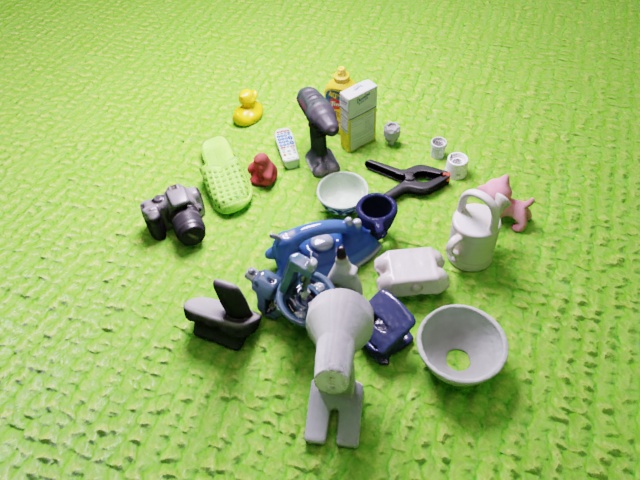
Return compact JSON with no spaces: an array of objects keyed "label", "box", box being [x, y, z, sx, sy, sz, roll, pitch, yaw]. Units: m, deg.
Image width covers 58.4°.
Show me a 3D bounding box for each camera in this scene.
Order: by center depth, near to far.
[{"label":"camera","box":[-0.329,-0.053,1.319,0.143,0.101,0.136,-21,51,-14]}]

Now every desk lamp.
[{"label":"desk lamp","box":[0.030,0.220,0.988,0.118,0.214,0.203,2,50,6]}]

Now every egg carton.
[{"label":"egg carton","box":[0.191,0.071,1.198,0.150,0.069,0.107,-6,49,-1]}]

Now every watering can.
[{"label":"watering can","box":[0.328,-0.035,1.198,0.100,0.194,0.173,19,54,20]}]

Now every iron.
[{"label":"iron","box":[0.011,0.004,1.220,0.258,0.141,0.118,-16,50,-10]}]

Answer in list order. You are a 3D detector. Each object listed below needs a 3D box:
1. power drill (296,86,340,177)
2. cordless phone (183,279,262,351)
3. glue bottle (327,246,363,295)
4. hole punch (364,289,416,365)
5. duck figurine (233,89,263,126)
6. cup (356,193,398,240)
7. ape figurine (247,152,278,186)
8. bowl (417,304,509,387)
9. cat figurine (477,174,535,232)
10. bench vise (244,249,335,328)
[{"label":"power drill","box":[0.002,-0.262,1.404,0.076,0.209,0.229,-17,50,-10]},{"label":"cordless phone","box":[-0.197,0.120,1.107,0.147,0.185,0.094,12,52,14]},{"label":"glue bottle","box":[0.046,0.071,1.140,0.078,0.173,0.037,14,52,15]},{"label":"hole punch","box":[0.121,0.167,1.107,0.101,0.091,0.108,-31,54,-21]},{"label":"duck figurine","box":[-0.205,-0.377,1.597,0.077,0.086,0.105,23,55,22]},{"label":"cup","box":[0.127,-0.034,1.276,0.091,0.095,0.117,-5,49,0]},{"label":"ape figurine","box":[-0.143,-0.179,1.420,0.076,0.092,0.077,-24,52,-16]},{"label":"bowl","box":[0.262,0.209,1.073,0.167,0.075,0.167,-2,49,2]},{"label":"cat figurine","box":[0.419,-0.092,1.291,0.127,0.118,0.067,21,54,21]},{"label":"bench vise","box":[-0.061,0.096,1.096,0.207,0.220,0.121,7,50,10]}]
